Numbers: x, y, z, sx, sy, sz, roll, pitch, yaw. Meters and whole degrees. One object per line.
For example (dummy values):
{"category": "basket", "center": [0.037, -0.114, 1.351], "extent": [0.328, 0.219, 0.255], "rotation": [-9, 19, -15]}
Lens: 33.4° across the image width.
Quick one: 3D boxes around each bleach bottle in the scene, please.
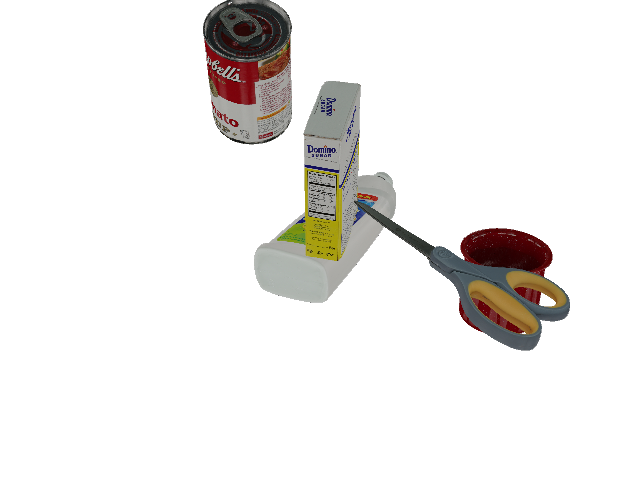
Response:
{"category": "bleach bottle", "center": [0.021, -0.019, 1.332], "extent": [0.103, 0.068, 0.250], "rotation": [13, 36, 23]}

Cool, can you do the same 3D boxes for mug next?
{"category": "mug", "center": [0.184, 0.039, 1.111], "extent": [0.093, 0.081, 0.117], "rotation": [-5, 31, -12]}

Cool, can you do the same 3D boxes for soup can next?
{"category": "soup can", "center": [-0.056, -0.134, 0.852], "extent": [0.068, 0.068, 0.102], "rotation": [0, -34, -1]}

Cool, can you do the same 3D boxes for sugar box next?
{"category": "sugar box", "center": [0.012, -0.071, 1.123], "extent": [0.048, 0.176, 0.093], "rotation": [8, 46, 11]}

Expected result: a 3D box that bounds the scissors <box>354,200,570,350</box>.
{"category": "scissors", "center": [0.116, 0.016, 0.843], "extent": [0.096, 0.016, 0.202], "rotation": [-10, 39, -29]}
